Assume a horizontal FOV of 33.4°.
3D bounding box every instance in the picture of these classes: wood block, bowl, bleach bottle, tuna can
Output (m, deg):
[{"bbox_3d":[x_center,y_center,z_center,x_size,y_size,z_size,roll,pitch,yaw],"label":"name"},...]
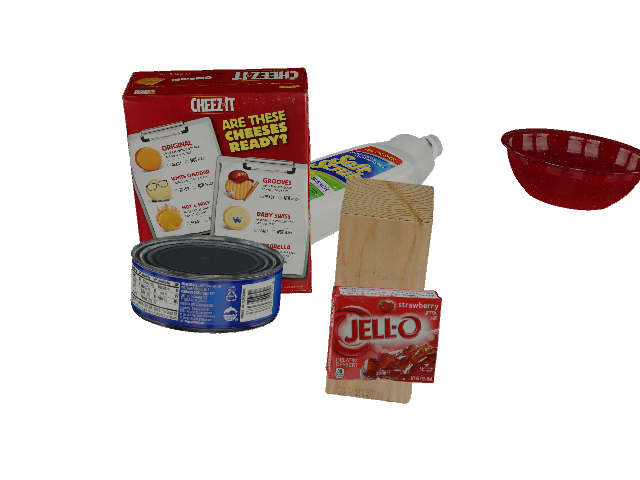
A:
[{"bbox_3d":[0.059,0.051,1.081,0.090,0.206,0.090,7,26,4],"label":"wood block"},{"bbox_3d":[0.269,-0.073,1.142,0.162,0.055,0.162,6,21,-2],"label":"bowl"},{"bbox_3d":[0.036,-0.071,1.254,0.250,0.068,0.103,-27,44,-28],"label":"bleach bottle"},{"bbox_3d":[-0.064,0.023,0.602,0.086,0.034,0.086,4,14,-1],"label":"tuna can"}]

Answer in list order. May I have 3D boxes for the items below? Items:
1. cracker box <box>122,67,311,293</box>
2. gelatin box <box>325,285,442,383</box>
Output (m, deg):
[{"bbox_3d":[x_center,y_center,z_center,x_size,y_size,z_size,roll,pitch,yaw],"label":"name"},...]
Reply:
[{"bbox_3d":[-0.090,-0.052,1.006,0.164,0.214,0.072,-1,31,0],"label":"cracker box"},{"bbox_3d":[0.051,0.077,0.875,0.089,0.073,0.030,3,13,-5],"label":"gelatin box"}]
